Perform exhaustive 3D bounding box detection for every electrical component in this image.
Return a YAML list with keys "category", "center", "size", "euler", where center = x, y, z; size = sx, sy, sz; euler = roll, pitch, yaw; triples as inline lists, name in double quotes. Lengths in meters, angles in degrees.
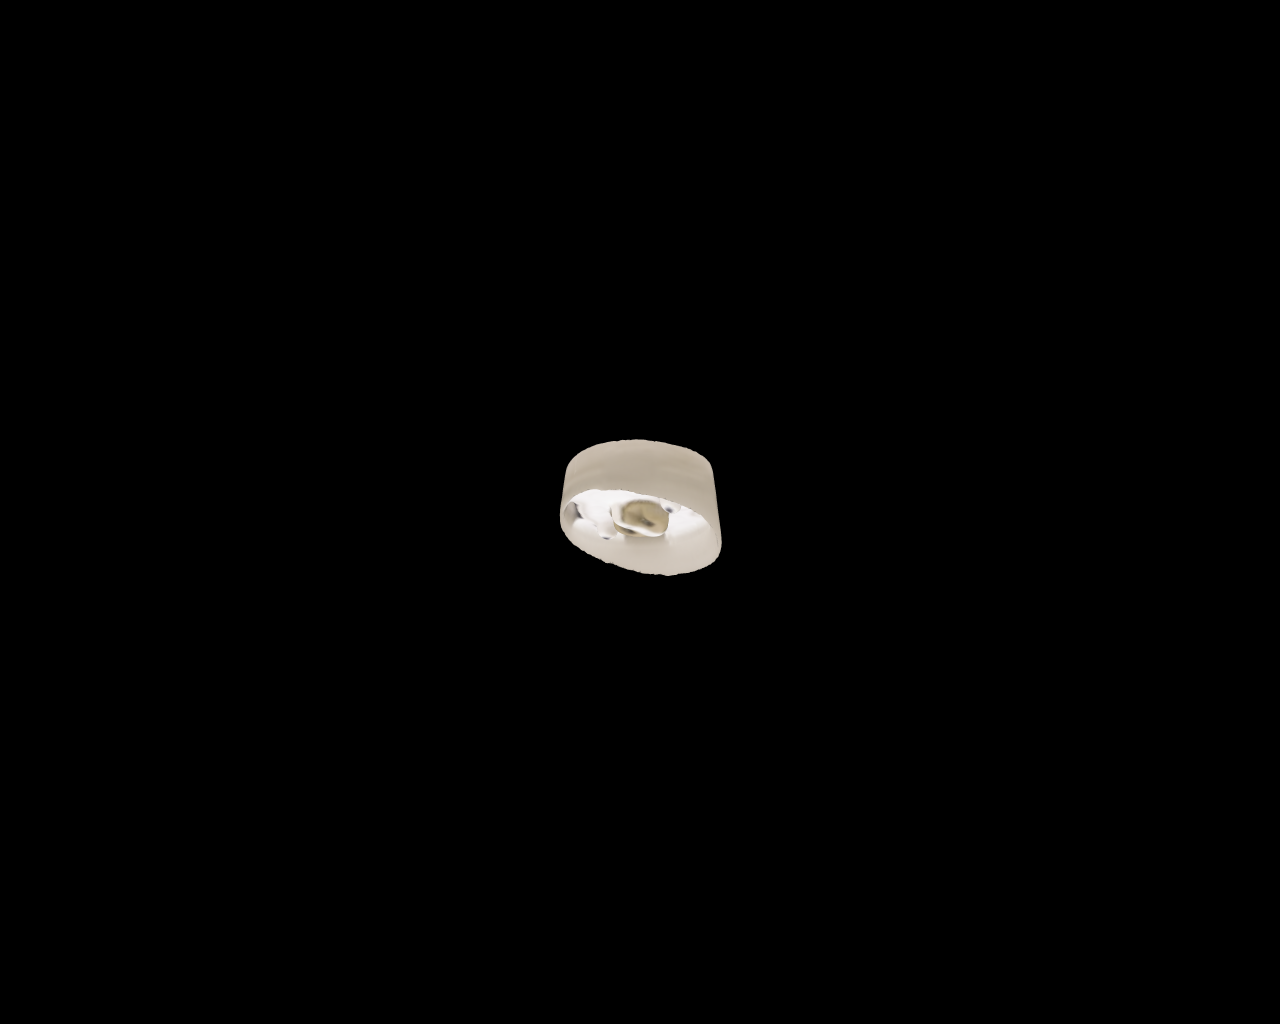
- category: "electrical component"
  center: [0.001, -0.003, 0.650]
  size: [0.099, 0.064, 0.099]
  euler: [0, -22, 0]
